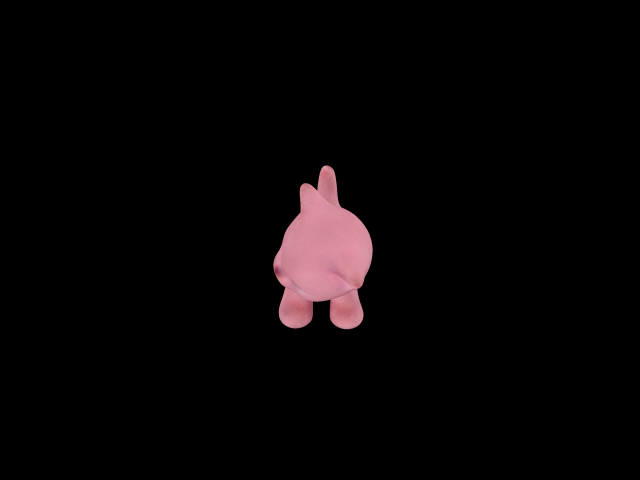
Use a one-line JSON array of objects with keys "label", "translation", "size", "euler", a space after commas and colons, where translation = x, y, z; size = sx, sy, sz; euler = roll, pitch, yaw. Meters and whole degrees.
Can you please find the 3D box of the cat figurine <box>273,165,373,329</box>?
[{"label": "cat figurine", "translation": [0.004, 0.001, 0.400], "size": [0.067, 0.118, 0.128], "euler": [2, 43, 3]}]
